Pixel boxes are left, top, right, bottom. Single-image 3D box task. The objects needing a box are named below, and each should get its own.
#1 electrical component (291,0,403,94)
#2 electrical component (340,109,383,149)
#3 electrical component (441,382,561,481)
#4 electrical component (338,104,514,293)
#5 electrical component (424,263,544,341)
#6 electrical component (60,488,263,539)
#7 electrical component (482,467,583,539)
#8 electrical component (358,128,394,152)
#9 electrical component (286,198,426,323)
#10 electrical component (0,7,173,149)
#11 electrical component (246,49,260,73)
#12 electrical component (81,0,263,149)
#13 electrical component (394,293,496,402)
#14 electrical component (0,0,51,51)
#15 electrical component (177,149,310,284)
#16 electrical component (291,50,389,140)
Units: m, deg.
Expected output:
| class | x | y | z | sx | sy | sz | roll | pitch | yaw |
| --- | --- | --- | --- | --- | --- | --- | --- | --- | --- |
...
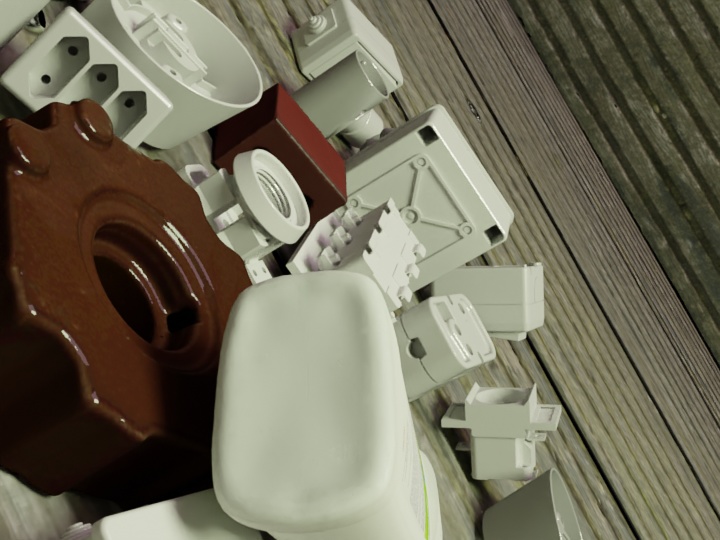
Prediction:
| class | x | y | z | sx | sy | sz | roll | pitch | yaw |
| --- | --- | --- | --- | --- | --- | --- | --- | --- | --- |
| electrical component | -0.014 | -0.187 | 0.943 | 0.096 | 0.062 | 0.061 | 37 | 30 | -46 |
| electrical component | -0.008 | -0.131 | 0.912 | 0.065 | 0.044 | 0.044 | 40 | 27 | -54 |
| electrical component | 0.103 | 0.117 | 0.774 | 0.042 | 0.081 | 0.063 | -38 | 125 | -70 |
| electrical component | 0.042 | -0.050 | 0.815 | 0.108 | 0.109 | 0.056 | 55 | 23 | -12 |
| electrical component | 0.099 | 0.026 | 0.887 | 0.062 | 0.096 | 0.061 | -5 | 94 | -68 |
| electrical component | -0.066 | 0.131 | 0.380 | 0.099 | 0.048 | 0.100 | 64 | 20 | 13 |
| electrical component | 0.129 | 0.193 | 0.739 | 0.099 | 0.064 | 0.099 | 48 | 22 | -27 |
| electrical component | 0.025 | -0.080 | 0.878 | 0.057 | 0.058 | 0.078 | -96 | -169 | -69 |
| electrical component | 0.000 | 0.000 | 0.706 | 0.078 | 0.063 | 0.121 | 55 | 20 | -12 |
| electrical component | -0.135 | -0.090 | 0.531 | 0.066 | 0.047 | 0.076 | 44 | 1 | -21 |
| electrical component | -0.092 | -0.143 | 0.733 | 0.061 | 0.035 | 0.035 | 63 | 20 | 17 |
| electrical component | -0.111 | -0.119 | 0.608 | 0.099 | 0.064 | 0.099 | 49 | 22 | -28 |
| electrical component | 0.049 | 0.054 | 0.751 | 0.053 | 0.059 | 0.095 | 62 | 20 | 9 |
| electrical component | -0.184 | -0.156 | 0.489 | 0.108 | 0.060 | 0.108 | 49 | 22 | -27 |
| electrical component | -0.066 | -0.031 | 0.601 | 0.078 | 0.057 | 0.058 | 60 | 20 | 3 |
| electrical component | -0.017 | -0.133 | 0.837 | 0.044 | 0.077 | 0.079 | 57 | 19 | -7 |
